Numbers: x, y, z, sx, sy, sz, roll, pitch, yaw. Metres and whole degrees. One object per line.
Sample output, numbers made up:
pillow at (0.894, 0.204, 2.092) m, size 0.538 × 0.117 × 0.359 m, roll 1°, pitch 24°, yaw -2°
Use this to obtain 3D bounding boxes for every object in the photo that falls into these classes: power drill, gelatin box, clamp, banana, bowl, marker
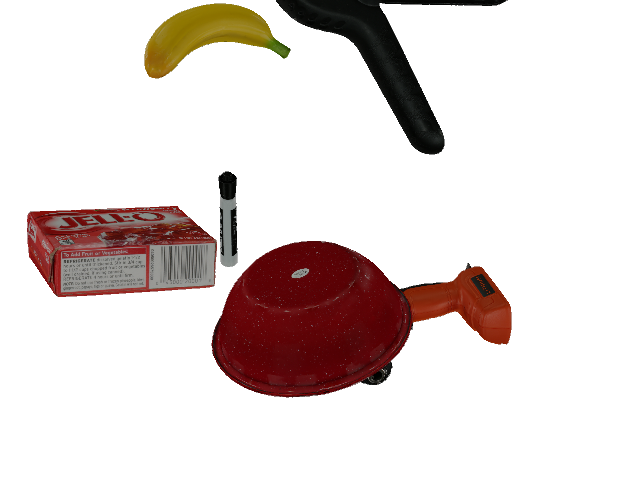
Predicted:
power drill at (0.103, 0.086, 1.136) m, size 0.187 × 0.057 × 0.184 m, roll -5°, pitch 28°, yaw -10°
gelatin box at (-0.110, 0.004, 0.583) m, size 0.089 × 0.030 × 0.073 m, roll -3°, pitch 17°, yaw -24°
clamp at (0.030, -0.164, 0.754) m, size 0.209 × 0.164 × 0.036 m, roll 25°, pitch -27°, yaw -14°
banana at (-0.108, -0.197, 1.029) m, size 0.070 × 0.037 × 0.197 m, roll 44°, pitch 38°, yaw 20°
bowl at (-0.011, 0.048, 0.833) m, size 0.162 × 0.055 × 0.162 m, roll -8°, pitch 33°, yaw 5°
marker at (-0.097, -0.022, 1.123) m, size 0.020 × 0.121 × 0.020 m, roll 2°, pitch 41°, yaw -2°
